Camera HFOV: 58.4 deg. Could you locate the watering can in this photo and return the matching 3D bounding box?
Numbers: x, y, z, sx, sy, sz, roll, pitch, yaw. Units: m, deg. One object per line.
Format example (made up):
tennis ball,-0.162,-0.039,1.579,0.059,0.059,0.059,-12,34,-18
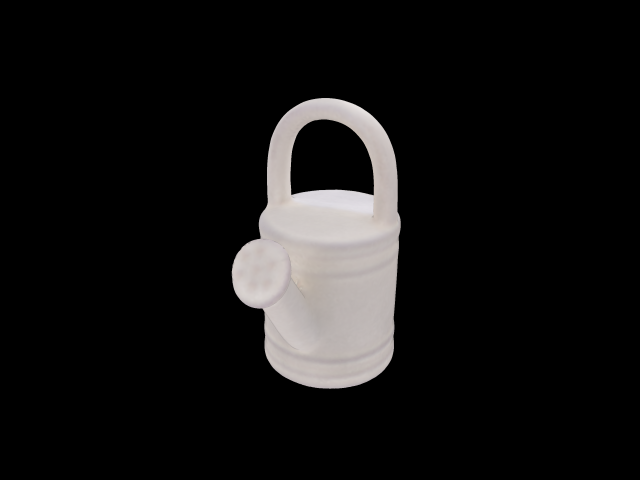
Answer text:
watering can,0.006,0.002,0.399,0.101,0.194,0.173,2,26,5
